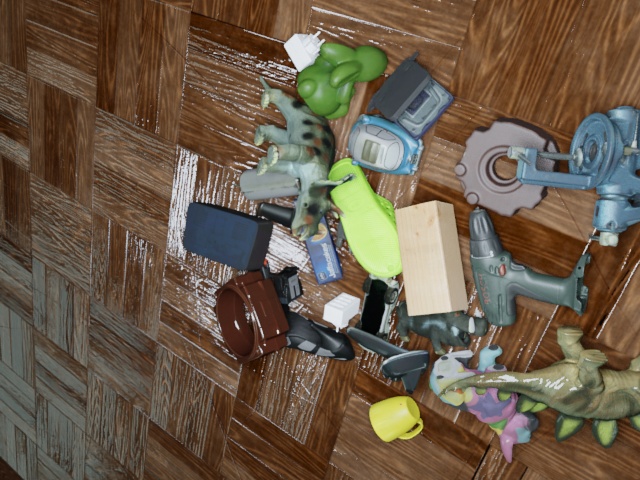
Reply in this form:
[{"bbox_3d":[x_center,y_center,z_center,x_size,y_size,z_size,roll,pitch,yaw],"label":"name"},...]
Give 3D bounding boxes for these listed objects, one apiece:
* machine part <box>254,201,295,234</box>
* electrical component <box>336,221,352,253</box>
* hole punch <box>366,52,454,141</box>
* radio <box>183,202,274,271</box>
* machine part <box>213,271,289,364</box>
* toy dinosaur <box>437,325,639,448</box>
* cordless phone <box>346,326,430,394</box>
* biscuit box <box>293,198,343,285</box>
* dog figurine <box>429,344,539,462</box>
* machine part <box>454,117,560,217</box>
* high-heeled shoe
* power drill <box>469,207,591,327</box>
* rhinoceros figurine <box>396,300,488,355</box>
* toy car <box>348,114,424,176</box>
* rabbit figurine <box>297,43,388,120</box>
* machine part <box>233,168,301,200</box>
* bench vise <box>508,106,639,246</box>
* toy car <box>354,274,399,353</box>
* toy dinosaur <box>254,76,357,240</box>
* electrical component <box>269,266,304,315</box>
[{"bbox_3d":[-0.087,-0.056,1.271,0.139,0.039,0.084,16,123,14],"label":"machine part"},{"bbox_3d":[0.066,-0.020,1.196,0.063,0.021,0.093,24,118,26],"label":"electrical component"},{"bbox_3d":[0.171,-0.262,1.000,0.142,0.092,0.116,-50,36,20],"label":"hole punch"},{"bbox_3d":[-0.236,-0.010,1.351,0.230,0.073,0.131,17,98,30],"label":"radio"},{"bbox_3d":[-0.175,0.191,1.313,0.201,0.087,0.201,-34,75,52],"label":"machine part"},{"bbox_3d":[0.453,0.259,0.939,0.472,0.105,0.198,7,113,11],"label":"toy dinosaur"},{"bbox_3d":[0.138,0.246,1.150,0.184,0.146,0.088,26,75,15],"label":"cordless phone"},{"bbox_3d":[-0.002,-0.004,1.212,0.063,0.059,0.202,-16,99,6],"label":"biscuit box"},{"bbox_3d":[0.331,0.335,1.078,0.192,0.108,0.219,-14,104,10],"label":"dog figurine"},{"bbox_3d":[0.332,-0.129,0.961,0.180,0.056,0.179,11,111,29],"label":"machine part"},{"bbox_3d":[-0.025,0.252,1.340,0.145,0.086,0.249,41,151,-22],"label":"high-heeled shoe"},{"bbox_3d":[0.377,0.054,0.980,0.208,0.086,0.231,2,108,29],"label":"power drill"},{"bbox_3d":[0.251,0.172,1.113,0.191,0.073,0.112,9,104,31],"label":"rhinoceros figurine"},{"bbox_3d":[0.116,-0.180,1.060,0.162,0.103,0.109,29,121,25],"label":"toy car"},{"bbox_3d":[0.043,-0.329,1.043,0.170,0.159,0.121,-24,82,22],"label":"rabbit figurine"},{"bbox_3d":[-0.098,-0.135,1.233,0.243,0.079,0.079,-5,103,35],"label":"machine part"},{"bbox_3d":[0.414,-0.103,0.849,0.241,0.129,0.223,6,104,-3],"label":"bench vise"},{"bbox_3d":[0.126,0.159,1.198,0.074,0.056,0.201,25,117,32],"label":"toy car"},{"bbox_3d":[-0.032,-0.203,1.116,0.131,0.192,0.405,127,146,-49],"label":"toy dinosaur"},{"bbox_3d":[-0.080,0.129,1.312,0.048,0.075,0.119,0,101,34],"label":"electrical component"}]
